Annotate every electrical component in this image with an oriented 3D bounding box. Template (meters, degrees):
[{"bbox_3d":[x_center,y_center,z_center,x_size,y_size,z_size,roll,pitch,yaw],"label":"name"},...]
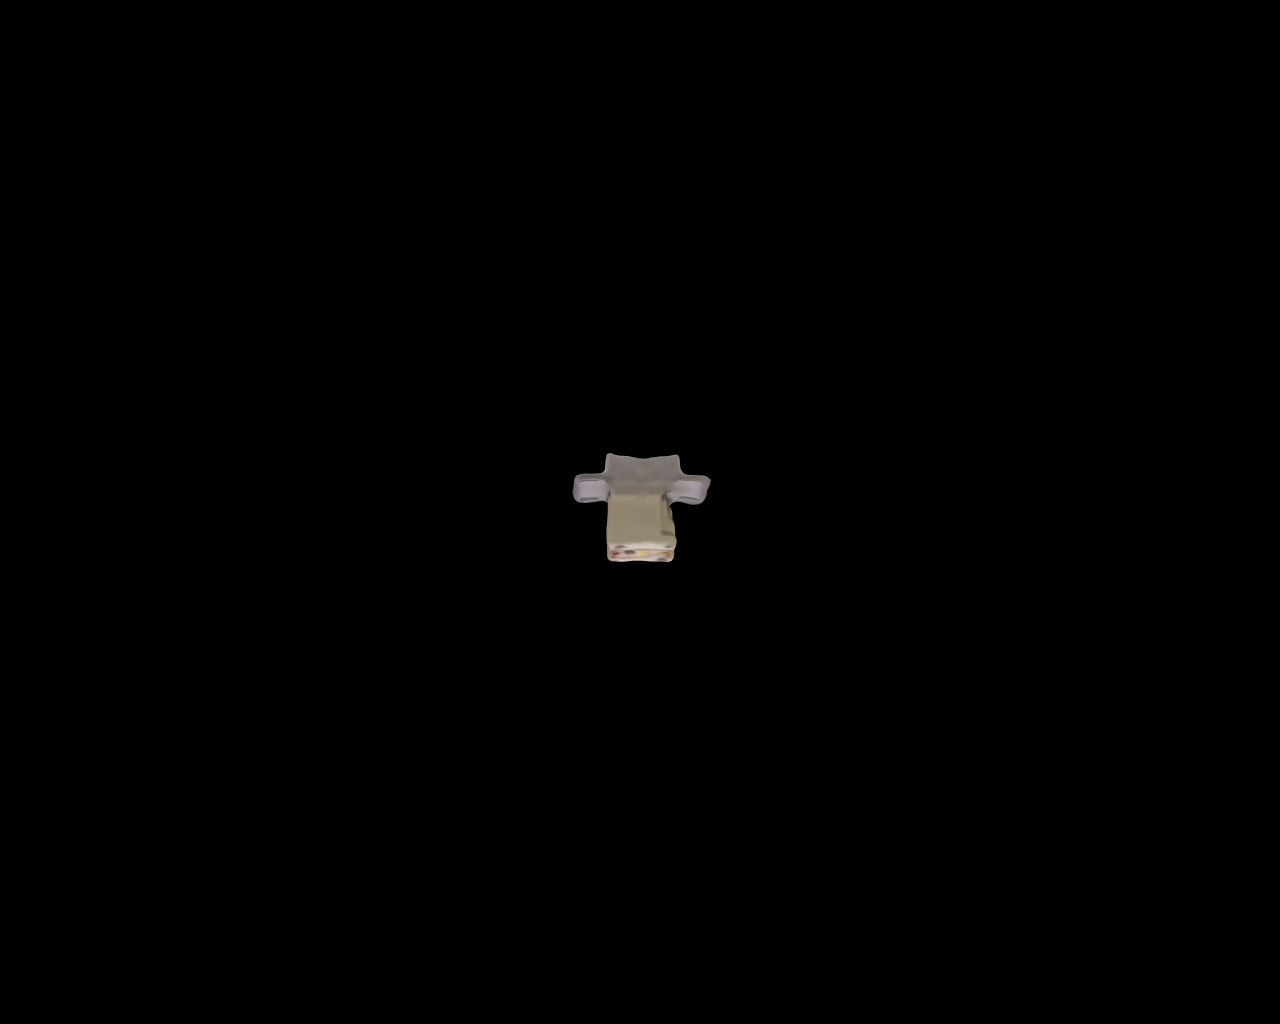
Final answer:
[{"bbox_3d":[0.001,-0.003,0.650,0.081,0.064,0.042,1,-19,-2],"label":"electrical component"}]
